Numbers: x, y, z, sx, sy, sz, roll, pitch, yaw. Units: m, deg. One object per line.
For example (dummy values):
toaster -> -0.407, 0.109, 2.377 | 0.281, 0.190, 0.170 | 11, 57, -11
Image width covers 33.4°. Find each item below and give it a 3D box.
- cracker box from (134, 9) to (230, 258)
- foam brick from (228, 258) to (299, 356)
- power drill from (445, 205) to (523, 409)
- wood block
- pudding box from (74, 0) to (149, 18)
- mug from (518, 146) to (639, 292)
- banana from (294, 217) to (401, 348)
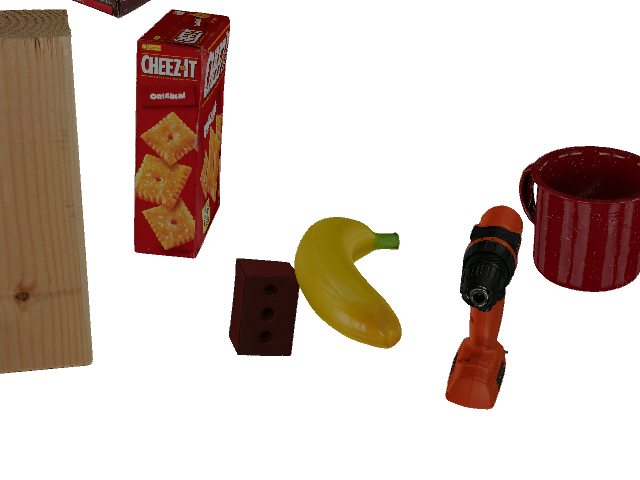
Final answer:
cracker box -> -0.138, -0.111, 1.082 | 0.072, 0.214, 0.164 | 6, 22, 1
foam brick -> -0.052, 0.061, 0.982 | 0.053, 0.078, 0.051 | 3, 13, -14
power drill -> 0.169, 0.076, 1.097 | 0.057, 0.188, 0.184 | 12, 27, 14
wood block -> -0.193, -0.030, 0.654 | 0.090, 0.206, 0.090 | -4, 23, -14
pudding box -> -0.163, -0.217, 0.820 | 0.090, 0.039, 0.113 | 23, 34, 12
mug -> 0.195, -0.019, 0.809 | 0.093, 0.081, 0.117 | -24, 36, -31
banana -> 0.017, 0.018, 0.681 | 0.069, 0.037, 0.197 | 1, 18, 4
